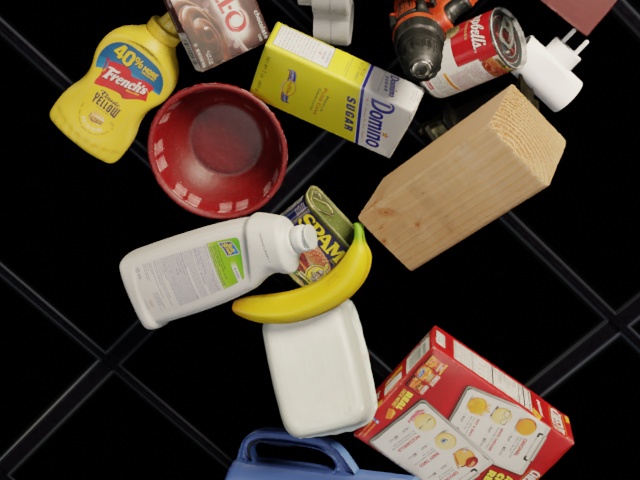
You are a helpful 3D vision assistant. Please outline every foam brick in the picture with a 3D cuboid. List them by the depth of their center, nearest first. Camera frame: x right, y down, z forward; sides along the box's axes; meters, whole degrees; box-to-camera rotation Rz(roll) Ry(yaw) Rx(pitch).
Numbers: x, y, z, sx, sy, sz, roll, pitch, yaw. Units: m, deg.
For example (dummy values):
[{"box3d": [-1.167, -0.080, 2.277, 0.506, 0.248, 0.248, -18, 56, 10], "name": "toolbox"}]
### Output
[{"box3d": [0.265, -0.259, 1.116, 0.078, 0.053, 0.051, 36, 111, -8], "name": "foam brick"}]

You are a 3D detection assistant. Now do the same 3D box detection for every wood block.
[{"box3d": [0.151, -0.063, 1.151, 0.090, 0.090, 0.206, 45, 132, -11], "name": "wood block"}]

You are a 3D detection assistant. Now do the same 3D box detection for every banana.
[{"box3d": [-0.011, 0.055, 1.231, 0.198, 0.037, 0.069, -33, 82, 21], "name": "banana"}]

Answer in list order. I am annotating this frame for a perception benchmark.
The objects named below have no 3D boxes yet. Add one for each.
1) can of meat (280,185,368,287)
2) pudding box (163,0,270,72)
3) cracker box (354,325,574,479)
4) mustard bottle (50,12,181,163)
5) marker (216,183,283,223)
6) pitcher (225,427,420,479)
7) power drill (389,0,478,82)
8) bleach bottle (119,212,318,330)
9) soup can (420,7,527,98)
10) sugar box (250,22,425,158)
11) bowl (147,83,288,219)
[{"box3d": [-0.008, 0.001, 1.255, 0.084, 0.057, 0.102, -39, 101, 22], "name": "can of meat"}, {"box3d": [-0.116, -0.251, 1.158, 0.090, 0.039, 0.113, -28, 110, -16], "name": "pudding box"}, {"box3d": [0.175, 0.228, 1.313, 0.213, 0.072, 0.164, 35, 113, -8], "name": "cracker box"}, {"box3d": [-0.216, -0.184, 1.207, 0.096, 0.058, 0.192, 39, 111, -9], "name": "mustard bottle"}, {"box3d": [-0.089, -0.039, 1.269, 0.121, 0.020, 0.020, -39, 102, 20], "name": "marker"}, {"box3d": [0.005, 0.328, 1.319, 0.243, 0.145, 0.149, -1, 142, 21], "name": "pitcher"}, {"box3d": [0.154, -0.244, 1.063, 0.188, 0.184, 0.057, -29, 119, 20], "name": "power drill"}, {"box3d": [-0.111, 0.031, 1.239, 0.251, 0.068, 0.102, -15, 105, 30], "name": "bleach bottle"}, {"box3d": [0.158, -0.197, 1.130, 0.102, 0.068, 0.068, -17, 110, 39], "name": "soup can"}, {"box3d": [0.017, -0.162, 1.172, 0.176, 0.048, 0.093, 26, 147, 0], "name": "sugar box"}, {"box3d": [-0.113, -0.107, 1.226, 0.162, 0.055, 0.162, 3, 112, 6], "name": "bowl"}]
